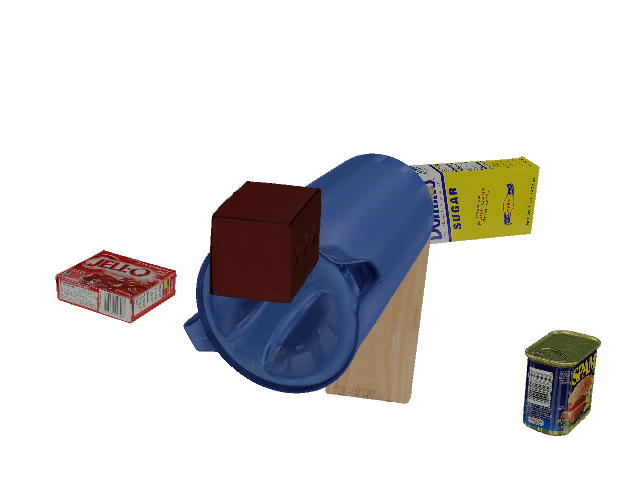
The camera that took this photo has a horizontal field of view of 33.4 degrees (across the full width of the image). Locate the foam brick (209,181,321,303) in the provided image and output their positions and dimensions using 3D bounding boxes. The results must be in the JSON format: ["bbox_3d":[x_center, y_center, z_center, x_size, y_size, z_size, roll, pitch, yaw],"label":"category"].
[{"bbox_3d":[-0.033,-0.001,0.669,0.051,0.053,0.078,7,22,12],"label":"foam brick"}]

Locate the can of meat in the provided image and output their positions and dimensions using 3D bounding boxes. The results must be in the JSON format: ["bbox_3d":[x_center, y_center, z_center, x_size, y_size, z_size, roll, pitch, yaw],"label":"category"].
[{"bbox_3d":[0.257,0.152,1.144,0.058,0.084,0.101,12,18,32],"label":"can of meat"}]

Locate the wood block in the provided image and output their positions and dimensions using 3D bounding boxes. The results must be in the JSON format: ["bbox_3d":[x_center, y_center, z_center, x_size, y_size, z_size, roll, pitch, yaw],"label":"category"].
[{"bbox_3d":[0.059,0.051,1.081,0.090,0.206,0.090,7,26,4],"label":"wood block"}]

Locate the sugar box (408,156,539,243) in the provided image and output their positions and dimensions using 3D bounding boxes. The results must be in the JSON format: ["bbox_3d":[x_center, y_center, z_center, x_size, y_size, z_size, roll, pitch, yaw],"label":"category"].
[{"bbox_3d":[0.177,-0.048,1.304,0.176,0.093,0.048,-7,24,-22],"label":"sugar box"}]

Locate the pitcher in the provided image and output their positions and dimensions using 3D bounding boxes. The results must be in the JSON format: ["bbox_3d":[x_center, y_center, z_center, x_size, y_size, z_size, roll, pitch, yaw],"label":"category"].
[{"bbox_3d":[0.001,0.016,0.885,0.149,0.145,0.242,22,28,14],"label":"pitcher"}]

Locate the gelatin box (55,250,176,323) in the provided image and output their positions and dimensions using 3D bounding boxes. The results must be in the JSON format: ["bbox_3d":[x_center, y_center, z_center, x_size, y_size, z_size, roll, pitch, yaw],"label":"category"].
[{"bbox_3d":[-0.194,0.042,1.013,0.089,0.030,0.073,15,25,24],"label":"gelatin box"}]
